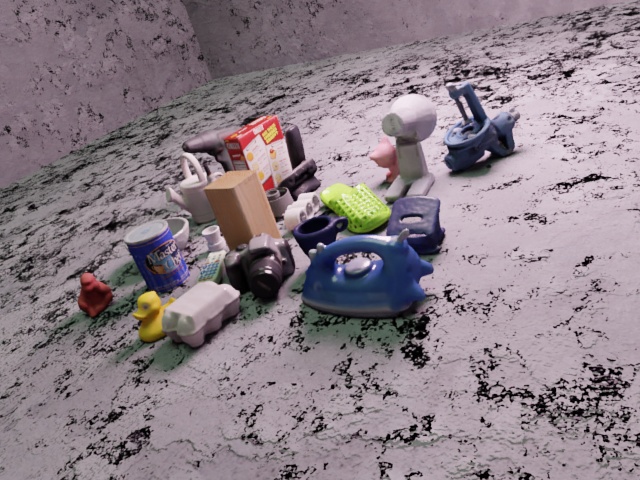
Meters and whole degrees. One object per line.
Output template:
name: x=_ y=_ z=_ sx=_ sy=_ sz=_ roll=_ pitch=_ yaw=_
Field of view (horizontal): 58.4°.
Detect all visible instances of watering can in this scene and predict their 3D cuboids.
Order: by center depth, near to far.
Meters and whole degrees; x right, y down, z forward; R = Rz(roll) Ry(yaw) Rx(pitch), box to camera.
watering can: x=-0.347 y=-0.149 z=1.606 sx=0.100 sy=0.194 sz=0.173 roll=0 pitch=32 yaw=32

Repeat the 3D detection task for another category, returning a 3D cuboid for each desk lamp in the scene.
desk lamp: x=0.214 y=-0.230 z=1.389 sx=0.117 sy=0.214 sz=0.203 roll=-3 pitch=30 yaw=28

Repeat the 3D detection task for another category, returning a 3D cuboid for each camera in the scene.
camera: x=-0.130 y=0.057 z=1.177 sx=0.143 sy=0.101 sz=0.136 roll=-15 pitch=26 yaw=5

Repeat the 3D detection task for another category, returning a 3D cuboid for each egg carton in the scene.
egg carton: x=-0.231 y=0.140 z=1.114 sx=0.107 sy=0.069 sz=0.151 roll=5 pitch=35 yaw=39

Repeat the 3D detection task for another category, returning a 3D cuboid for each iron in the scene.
iron: x=0.062 y=0.051 z=1.021 sx=0.257 sy=0.142 sz=0.119 roll=-5 pitch=29 yaw=25

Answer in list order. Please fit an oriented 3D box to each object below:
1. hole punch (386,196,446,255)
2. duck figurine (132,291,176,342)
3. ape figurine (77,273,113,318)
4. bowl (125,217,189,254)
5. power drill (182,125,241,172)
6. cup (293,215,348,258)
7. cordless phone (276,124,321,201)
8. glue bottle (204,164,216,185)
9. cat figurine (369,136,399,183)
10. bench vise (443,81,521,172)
hole punch: x=0.193 y=-0.030 z=1.153 sx=0.108 sy=0.091 sz=0.101 roll=-2 pitch=30 yaw=29
duck figurine: x=-0.331 y=0.143 z=1.154 sx=0.077 sy=0.086 sz=0.105 roll=7 pitch=36 yaw=41
ape figurine: x=-0.522 y=0.119 z=1.313 sx=0.078 sy=0.092 sz=0.076 roll=-21 pitch=26 yaw=-6
bowl: x=-0.404 y=0.012 z=1.467 sx=0.167 sy=0.075 sz=0.167 roll=-14 pitch=26 yaw=8
power drill: x=-0.300 y=-0.244 z=1.747 sx=0.075 sy=0.209 sz=0.230 roll=4 pitch=33 yaw=37
cup: x=0.011 y=0.004 z=1.197 sx=0.118 sy=0.095 sz=0.091 roll=-20 pitch=26 yaw=-5
cordless phone: x=-0.081 y=-0.210 z=1.567 sx=0.093 sy=0.185 sz=0.148 roll=2 pitch=32 yaw=34
glue bottle: x=-0.276 y=-0.125 z=1.539 sx=0.037 sy=0.173 sz=0.078 roll=-15 pitch=26 yaw=7
cat figurine: x=0.193 y=-0.214 z=1.480 sx=0.127 sy=0.118 sz=0.067 roll=-15 pitch=26 yaw=6
bench vise: x=0.383 y=-0.300 z=1.410 sx=0.208 sy=0.220 sz=0.121 roll=-31 pitch=29 yaw=-24
